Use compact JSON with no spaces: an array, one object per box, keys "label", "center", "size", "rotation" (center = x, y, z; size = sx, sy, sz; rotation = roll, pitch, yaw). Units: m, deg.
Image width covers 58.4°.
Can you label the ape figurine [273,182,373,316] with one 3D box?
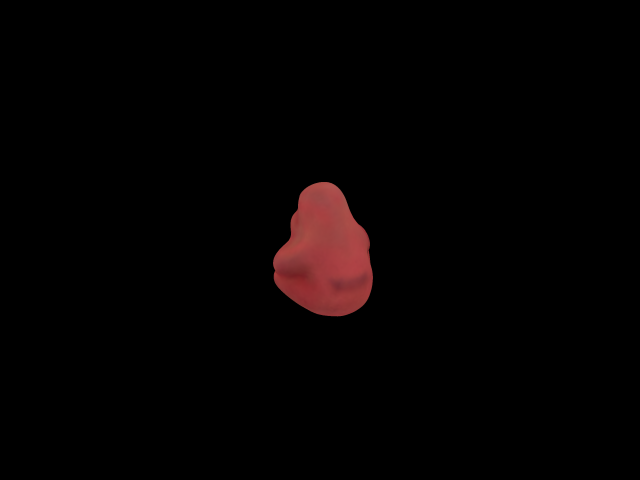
[{"label":"ape figurine","center":[0.004,0.001,0.400],"size":[0.078,0.092,0.076],"rotation":[-12,33,-19]}]
